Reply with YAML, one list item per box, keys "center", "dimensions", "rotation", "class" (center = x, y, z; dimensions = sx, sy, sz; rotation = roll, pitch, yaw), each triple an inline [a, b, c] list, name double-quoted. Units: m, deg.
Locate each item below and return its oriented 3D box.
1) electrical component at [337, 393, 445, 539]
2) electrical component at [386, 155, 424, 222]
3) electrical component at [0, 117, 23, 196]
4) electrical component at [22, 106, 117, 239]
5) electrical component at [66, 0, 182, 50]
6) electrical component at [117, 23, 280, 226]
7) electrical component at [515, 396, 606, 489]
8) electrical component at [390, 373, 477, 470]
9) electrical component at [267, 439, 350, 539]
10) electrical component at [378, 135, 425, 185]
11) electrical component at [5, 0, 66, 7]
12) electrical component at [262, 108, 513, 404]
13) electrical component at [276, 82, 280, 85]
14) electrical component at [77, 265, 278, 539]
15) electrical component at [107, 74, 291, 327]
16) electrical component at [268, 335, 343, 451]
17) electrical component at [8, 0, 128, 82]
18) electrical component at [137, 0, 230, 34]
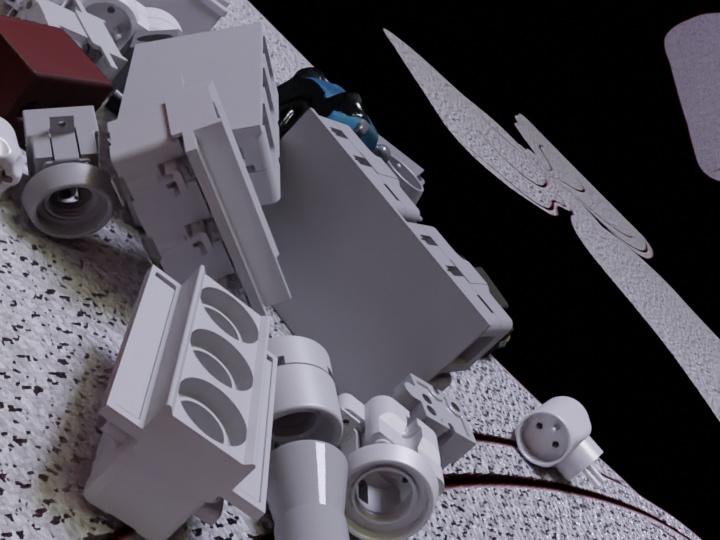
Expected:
- center: [0.012, 0.109, 0.579]
  dimensions: [0.078, 0.058, 0.057]
  rotation: [40, 16, -15]
  class: "electrical component"
- center: [0.022, -0.050, 0.910]
  dimensions: [0.079, 0.077, 0.044]
  rotation: [26, 26, -46]
  class: "electrical component"
- center: [-0.193, -0.065, 0.547]
  dimensions: [0.035, 0.035, 0.061]
  rotation: [28, 23, -42]
  class: "electrical component"
- center: [-0.155, -0.050, 0.566]
  dimensions: [0.048, 0.066, 0.055]
  rotation: [-7, 52, -18]
  class: "electrical component"
- center: [-0.162, -0.176, 0.823]
  dimensions: [0.138, 0.052, 0.073]
  rotation: [33, 22, -34]
  class: "electrical component"
- center: [-0.100, -0.093, 0.687]
  dimensions: [0.150, 0.089, 0.061]
  rotation: [-97, 177, -54]
  class: "electrical component"
- center: [0.168, 0.142, 0.864]
  dimensions: [0.079, 0.044, 0.077]
  rotation: [50, 19, 13]
  class: "electrical component"
- center: [0.031, 0.100, 0.639]
  dimensions: [0.066, 0.055, 0.048]
  rotation: [33, 22, -33]
  class: "electrical component"
- center: [-0.024, 0.119, 0.508]
  dimensions: [0.044, 0.044, 0.065]
  rotation: [34, 26, -30]
  class: "electrical component"
- center: [0.009, -0.095, 1.006]
  dimensions: [0.096, 0.061, 0.061]
  rotation: [45, 18, 0]
  class: "electrical component"
- center: [-0.228, -0.192, 0.744]
  dimensions: [0.035, 0.035, 0.061]
  rotation: [42, 20, -9]
  class: "electrical component"
- center: [0.000, 0.000, 0.709]
  dimensions: [0.186, 0.105, 0.060]
  rotation: [52, 19, 19]
  class: "electrical component"
- center: [-0.074, -0.139, 0.948]
  dimensions: [0.077, 0.044, 0.079]
  rotation: [44, 18, -4]
  class: "electrical component"
- center: [-0.079, 0.058, 0.479]
  dimensions: [0.079, 0.063, 0.121]
  rotation: [39, 19, -18]
  class: "electrical component"
- center: [-0.087, -0.032, 0.582]
  dimensions: [0.078, 0.063, 0.121]
  rotation: [-111, -178, -51]
  class: "electrical component"
- center: [-0.038, 0.070, 0.561]
  dimensions: [0.055, 0.055, 0.047]
  rotation: [31, 27, -37]
  class: "electrical component"
- center: [-0.196, -0.145, 0.703]
  dimensions: [0.064, 0.042, 0.081]
  rotation: [16, 33, -50]
  class: "electrical component"
- center: [-0.181, -0.272, 0.983]
  dimensions: [0.109, 0.056, 0.108]
  rotation: [33, 22, -34]
  class: "electrical component"
